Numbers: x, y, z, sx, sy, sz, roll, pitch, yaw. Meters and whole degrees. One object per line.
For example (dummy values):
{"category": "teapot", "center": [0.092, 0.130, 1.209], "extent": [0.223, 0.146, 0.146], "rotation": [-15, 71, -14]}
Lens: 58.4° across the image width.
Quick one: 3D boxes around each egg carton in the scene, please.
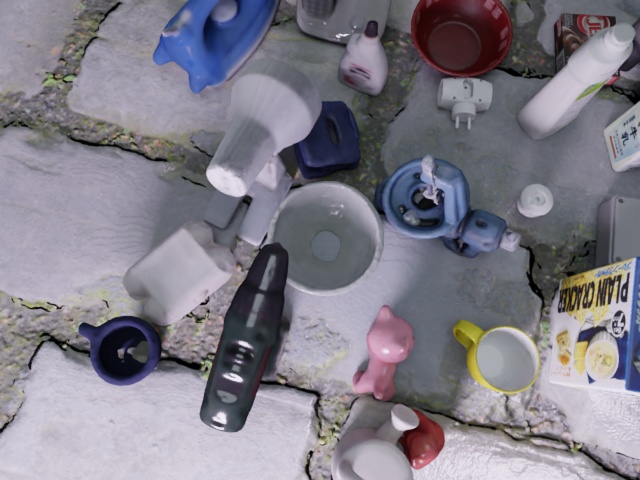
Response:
{"category": "egg carton", "center": [-0.201, 0.048, 0.829], "extent": [0.150, 0.069, 0.107], "rotation": [-42, 82, -8]}

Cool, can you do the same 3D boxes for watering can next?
{"category": "watering can", "center": [0.068, 0.294, 0.723], "extent": [0.101, 0.194, 0.173], "rotation": [6, 79, 0]}

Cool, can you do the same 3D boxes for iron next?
{"category": "iron", "center": [-0.146, -0.358, 0.873], "extent": [0.118, 0.141, 0.258], "rotation": [37, 81, 6]}

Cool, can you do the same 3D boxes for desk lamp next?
{"category": "desk lamp", "center": [-0.086, -0.116, 0.790], "extent": [0.118, 0.213, 0.203], "rotation": [24, 79, 4]}

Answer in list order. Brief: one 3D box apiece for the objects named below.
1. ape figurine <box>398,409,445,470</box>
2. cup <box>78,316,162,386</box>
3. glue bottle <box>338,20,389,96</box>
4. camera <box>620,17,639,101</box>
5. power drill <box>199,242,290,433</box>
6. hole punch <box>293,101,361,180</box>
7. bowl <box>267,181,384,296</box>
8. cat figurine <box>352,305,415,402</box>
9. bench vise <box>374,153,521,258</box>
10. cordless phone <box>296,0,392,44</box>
{"category": "ape figurine", "center": [0.136, 0.274, 0.780], "extent": [0.076, 0.092, 0.078], "rotation": [10, 79, 1]}
{"category": "cup", "center": [-0.270, 0.148, 0.795], "extent": [0.117, 0.095, 0.092], "rotation": [25, 79, 4]}
{"category": "glue bottle", "center": [0.068, -0.273, 0.844], "extent": [0.078, 0.173, 0.037], "rotation": [20, 79, 3]}
{"category": "camera", "center": [0.541, -0.270, 0.891], "extent": [0.143, 0.101, 0.137], "rotation": [26, 80, 4]}
{"category": "power drill", "center": [-0.087, 0.127, 0.745], "extent": [0.075, 0.208, 0.230], "rotation": [17, 79, 3]}
{"category": "hole punch", "center": [0.009, -0.158, 0.863], "extent": [0.101, 0.091, 0.108], "rotation": [-14, 79, -4]}
{"category": "bowl", "center": [0.008, 0.003, 0.839], "extent": [0.167, 0.075, 0.167], "rotation": [0, 79, -1]}
{"category": "cat figurine", "center": [0.092, 0.159, 0.789], "extent": [0.067, 0.118, 0.128], "rotation": [15, 79, 2]}
{"category": "bench vise", "center": [0.184, -0.057, 0.781], "extent": [0.207, 0.220, 0.121], "rotation": [9, 79, 1]}
{"category": "cordless phone", "center": [0.037, -0.380, 0.859], "extent": [0.147, 0.185, 0.094], "rotation": [11, 79, 1]}
